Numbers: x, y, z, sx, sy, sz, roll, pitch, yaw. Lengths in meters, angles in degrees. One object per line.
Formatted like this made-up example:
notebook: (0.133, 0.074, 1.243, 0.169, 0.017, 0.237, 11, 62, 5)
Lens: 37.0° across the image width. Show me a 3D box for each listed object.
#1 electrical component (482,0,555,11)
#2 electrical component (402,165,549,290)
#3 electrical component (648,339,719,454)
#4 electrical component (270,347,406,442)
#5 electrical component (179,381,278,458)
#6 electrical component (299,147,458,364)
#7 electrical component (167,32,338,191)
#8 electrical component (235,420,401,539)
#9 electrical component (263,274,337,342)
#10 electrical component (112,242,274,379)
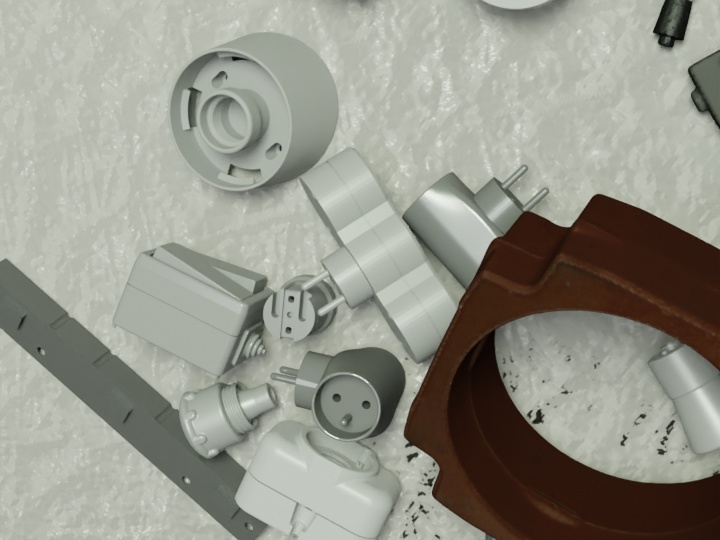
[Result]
electrical component: (0.095, -0.193, 0.633, 0.080, 0.051, 0.080, 2, 98, 13)
electrical component: (0.080, -0.030, 0.662, 0.079, 0.044, 0.077, -43, 83, 14)
electrical component: (0.204, 0.072, 0.650, 0.044, 0.044, 0.065, -32, 85, 15)
electrical component: (-0.017, 0.073, 0.683, 0.079, 0.077, 0.043, 12, 100, 12)
electrical component: (-0.086, 0.095, 0.720, 0.062, 0.048, 0.048, -23, 92, 9)
electrical component: (0.000, 0.000, 0.670, 0.074, 0.052, 0.138, -32, 89, -5)
electrical component: (-0.071, -0.100, 0.691, 0.099, 0.064, 0.099, 7, 109, 23)
electrical component: (-0.025, 0.142, 0.706, 0.095, 0.054, 0.059, 27, 103, 8)
electrical component: (-0.040, 0.026, 0.698, 0.040, 0.046, 0.040, 2, 98, 13)
electrical component: (-0.101, 0.024, 0.704, 0.096, 0.062, 0.061, 26, 103, 9)
